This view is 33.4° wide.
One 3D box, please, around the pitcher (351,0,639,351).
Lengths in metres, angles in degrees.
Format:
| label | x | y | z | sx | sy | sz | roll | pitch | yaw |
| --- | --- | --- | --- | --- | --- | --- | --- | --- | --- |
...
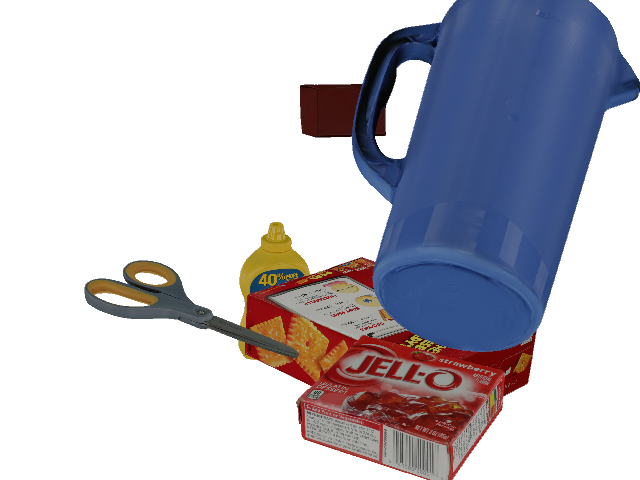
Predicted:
| label | x | y | z | sx | sy | sz | roll | pitch | yaw |
| --- | --- | --- | --- | --- | --- | --- | --- | --- | --- |
| pitcher | 0.107 | -0.053 | 0.721 | 0.149 | 0.242 | 0.145 | -19 | -51 | 44 |

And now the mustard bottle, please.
| label | x | y | z | sx | sy | sz | roll | pitch | yaw |
| --- | --- | --- | --- | --- | --- | --- | --- | --- | --- |
| mustard bottle | -0.062 | 0.066 | 1.452 | 0.096 | 0.192 | 0.058 | -5 | 23 | -17 |

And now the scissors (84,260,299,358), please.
| label | x | y | z | sx | sy | sz | roll | pitch | yaw |
| --- | --- | --- | --- | --- | --- | --- | --- | --- | --- |
| scissors | -0.108 | 0.057 | 0.947 | 0.202 | 0.016 | 0.096 | 12 | 28 | 7 |

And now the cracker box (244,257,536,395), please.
| label | x | y | z | sx | sy | sz | roll | pitch | yaw |
| --- | --- | --- | --- | --- | --- | --- | --- | --- | --- |
| cracker box | 0.062 | 0.091 | 0.972 | 0.214 | 0.072 | 0.163 | 20 | 25 | 39 |

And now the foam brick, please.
| label | x | y | z | sx | sy | sz | roll | pitch | yaw |
| --- | --- | --- | --- | --- | --- | --- | --- | --- | --- |
| foam brick | 0.023 | -0.134 | 1.098 | 0.078 | 0.051 | 0.053 | -3 | 12 | -18 |

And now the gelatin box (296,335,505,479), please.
| label | x | y | z | sx | sy | sz | roll | pitch | yaw |
| --- | --- | --- | --- | --- | --- | --- | --- | --- | --- |
| gelatin box | 0.043 | 0.087 | 0.569 | 0.089 | 0.030 | 0.073 | 13 | 30 | 28 |
